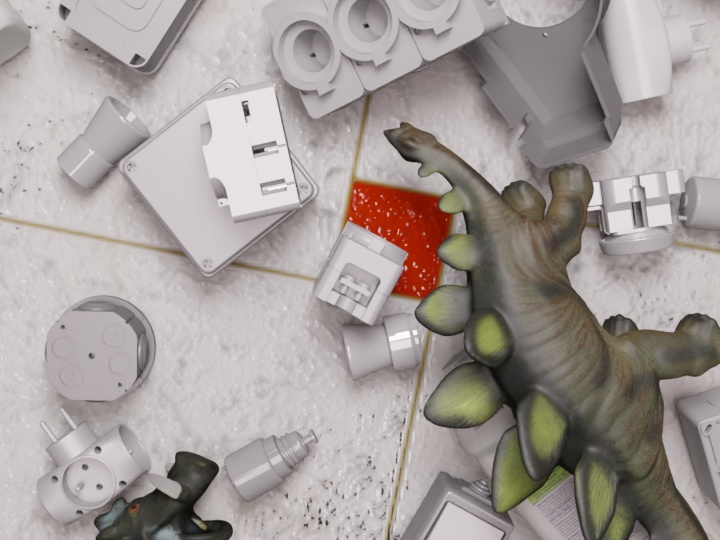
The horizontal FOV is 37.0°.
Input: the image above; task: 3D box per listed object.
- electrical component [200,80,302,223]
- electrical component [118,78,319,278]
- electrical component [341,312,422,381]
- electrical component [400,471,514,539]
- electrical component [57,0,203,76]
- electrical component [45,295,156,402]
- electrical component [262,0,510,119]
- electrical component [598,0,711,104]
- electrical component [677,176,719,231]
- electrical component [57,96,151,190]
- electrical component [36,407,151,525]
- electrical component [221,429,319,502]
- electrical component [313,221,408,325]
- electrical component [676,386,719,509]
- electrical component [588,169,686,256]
[{"bbox_3d":[-0.078,-0.081,0.752,0.056,0.050,0.089,-12,96,-1],"label":"electrical component"},{"bbox_3d":[-0.104,-0.069,0.808,0.109,0.056,0.108,-38,95,2],"label":"electrical component"},{"bbox_3d":[0.017,0.058,0.829,0.055,0.045,0.045,-12,96,-1],"label":"electrical component"},{"bbox_3d":[0.075,0.206,0.836,0.062,0.061,0.096,29,94,-4],"label":"electrical component"},{"bbox_3d":[-0.159,-0.209,0.793,0.078,0.057,0.113,33,94,-4],"label":"electrical component"},{"bbox_3d":[-0.199,0.061,0.820,0.080,0.051,0.080,0,95,-2],"label":"electrical component"},{"bbox_3d":[0.015,-0.180,0.765,0.150,0.062,0.089,-22,96,30],"label":"electrical component"},{"bbox_3d":[0.225,-0.170,0.813,0.079,0.044,0.077,-12,96,0],"label":"electrical component"},{"bbox_3d":[0.284,-0.049,0.828,0.078,0.040,0.040,5,95,-3],"label":"electrical component"},{"bbox_3d":[-0.196,-0.093,0.812,0.065,0.044,0.044,-44,95,7],"label":"electrical component"},{"bbox_3d":[-0.216,0.143,0.831,0.077,0.044,0.079,-34,95,2],"label":"electrical component"},{"bbox_3d":[-0.069,0.148,0.837,0.078,0.040,0.040,-30,95,1],"label":"electrical component"},{"bbox_3d":[0.000,0.000,0.801,0.050,0.089,0.055,28,94,-4],"label":"electrical component"},{"bbox_3d":[0.293,0.141,0.840,0.062,0.061,0.096,-19,104,0],"label":"electrical component"},{"bbox_3d":[0.208,-0.043,0.819,0.078,0.058,0.057,-8,94,4],"label":"electrical component"}]
